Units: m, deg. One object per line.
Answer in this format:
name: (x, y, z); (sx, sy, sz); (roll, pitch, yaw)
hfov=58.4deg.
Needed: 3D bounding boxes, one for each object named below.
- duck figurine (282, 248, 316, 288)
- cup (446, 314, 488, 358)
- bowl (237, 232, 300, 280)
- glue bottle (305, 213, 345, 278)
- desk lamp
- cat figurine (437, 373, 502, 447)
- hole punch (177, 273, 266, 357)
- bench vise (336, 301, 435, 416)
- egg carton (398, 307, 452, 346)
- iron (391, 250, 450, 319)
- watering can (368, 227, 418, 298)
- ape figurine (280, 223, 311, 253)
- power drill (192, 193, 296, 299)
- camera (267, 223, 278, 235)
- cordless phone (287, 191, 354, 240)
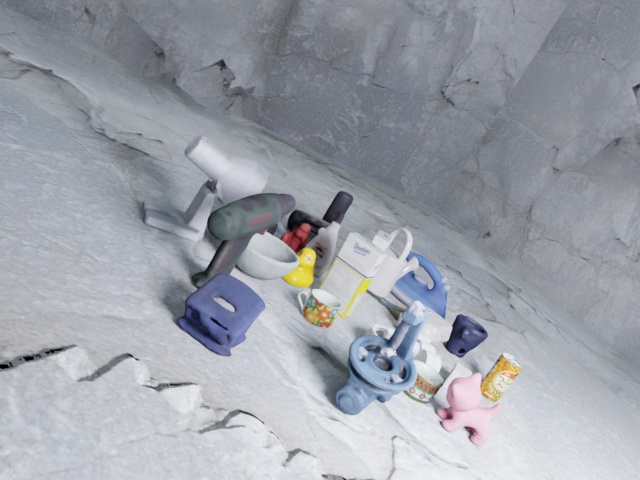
duck figurine: (-0.039, 0.058, 1.338); (0.077, 0.086, 0.105); (36, 16, 20)
cup: (0.360, 0.252, 1.448); (0.091, 0.095, 0.118); (35, 16, 18)
bowl: (-0.133, 0.038, 1.245); (0.167, 0.074, 0.167); (28, 15, -8)
glue bottle: (0.013, 0.005, 1.436); (0.078, 0.173, 0.037); (32, 15, 6)
desk lamp: (-0.244, -0.108, 1.236); (0.204, 0.213, 0.117); (21, 18, -31)
cat figurine: (0.282, 0.308, 1.078); (0.128, 0.117, 0.067); (27, 15, -12)
hole punch: (-0.155, 0.117, 0.920); (0.108, 0.091, 0.101); (33, 15, 11)
bench vise: (0.121, 0.183, 0.982); (0.121, 0.219, 0.208); (32, 15, 5)
egg carton: (0.260, 0.217, 1.421); (0.107, 0.069, 0.151); (39, 18, 30)
iron: (0.294, 0.123, 1.648); (0.119, 0.141, 0.257); (11, 24, -51)
watering can: (0.195, 0.054, 1.580); (0.100, 0.194, 0.173); (40, 18, 33)
ape figurine: (-0.056, -0.003, 1.488); (0.077, 0.092, 0.076); (35, 16, 16)
power drill: (-0.147, 0.002, 1.077); (0.075, 0.208, 0.230); (35, 16, 17)
camera: (-0.188, -0.066, 1.423); (0.142, 0.101, 0.137); (40, 18, 32)
cordless phone: (0.002, -0.076, 1.653); (0.148, 0.185, 0.094); (25, 16, -17)
